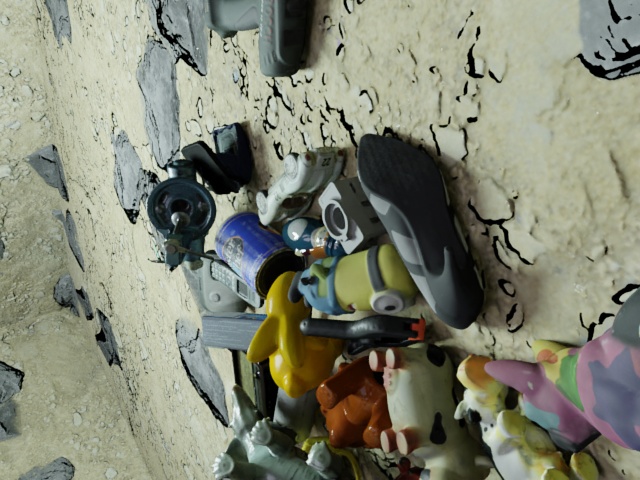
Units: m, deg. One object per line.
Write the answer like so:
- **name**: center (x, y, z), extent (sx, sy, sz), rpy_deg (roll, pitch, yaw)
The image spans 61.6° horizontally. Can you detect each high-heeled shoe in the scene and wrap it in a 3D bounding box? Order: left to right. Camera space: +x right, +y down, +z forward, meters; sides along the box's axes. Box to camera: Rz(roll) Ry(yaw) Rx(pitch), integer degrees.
- **high-heeled shoe**: center (0.116, -0.014, 0.638), extent (0.145, 0.086, 0.249), rpy_deg (66, -179, -50)

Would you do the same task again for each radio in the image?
- **radio**: center (-0.113, 0.312, 1.094), extent (0.131, 0.073, 0.229), rpy_deg (22, 122, 51)

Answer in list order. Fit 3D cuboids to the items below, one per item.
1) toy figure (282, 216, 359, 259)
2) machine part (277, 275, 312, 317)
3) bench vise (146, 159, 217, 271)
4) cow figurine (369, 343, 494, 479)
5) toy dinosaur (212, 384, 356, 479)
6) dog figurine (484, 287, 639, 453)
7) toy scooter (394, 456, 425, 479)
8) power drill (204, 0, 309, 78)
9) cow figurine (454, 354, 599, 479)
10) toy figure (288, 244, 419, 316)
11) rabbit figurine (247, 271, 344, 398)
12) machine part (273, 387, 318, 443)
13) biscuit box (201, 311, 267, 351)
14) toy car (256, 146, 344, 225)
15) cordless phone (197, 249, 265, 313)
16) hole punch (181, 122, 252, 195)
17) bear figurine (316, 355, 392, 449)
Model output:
- **toy figure**: center (-0.001, -0.001, 0.797), extent (0.155, 0.058, 0.064), rpy_deg (13, 102, 55)
- **machine part**: center (-0.035, 0.114, 0.890), extent (0.039, 0.084, 0.138), rpy_deg (-91, 3, -51)
- **bench vise**: center (-0.246, -0.017, 0.953), extent (0.241, 0.129, 0.223), rpy_deg (-103, 23, -63)
- **cow figurine**: center (0.141, 0.222, 0.650), extent (0.085, 0.127, 0.195), rpy_deg (130, 133, -64)
- **toy dinosaur**: center (-0.020, 0.371, 0.837), extent (0.405, 0.131, 0.192), rpy_deg (21, 163, 29)
- **dog figurine**: center (0.244, 0.099, 0.443), extent (0.219, 0.108, 0.191), rpy_deg (6, 110, 58)
- **toy scooter**: center (0.151, 0.375, 0.733), extent (0.135, 0.075, 0.183), rpy_deg (29, 124, 48)
- **power drill**: center (-0.087, -0.357, 0.759), extent (0.208, 0.086, 0.231), rpy_deg (25, 127, 40)
- **cow figurine**: center (0.205, 0.208, 0.587), extent (0.167, 0.068, 0.098), rpy_deg (55, 149, 27)
- **toy figure**: center (0.044, 0.053, 0.697), extent (0.180, 0.082, 0.089), rpy_deg (-4, 98, 36)
- **rabbit figurine**: center (-0.048, 0.137, 0.809), extent (0.122, 0.162, 0.173), rpy_deg (3, 110, 22)
- **machine part**: center (-0.040, 0.290, 0.975), extent (0.079, 0.079, 0.243), rpy_deg (43, 138, 38)
- **biscuit box**: center (-0.132, 0.172, 1.008), extent (0.203, 0.059, 0.062), rpy_deg (-2, 94, 36)
- **toy car**: center (-0.034, -0.078, 0.798), extent (0.201, 0.073, 0.056), rpy_deg (-40, 68, 55)
- **cordless phone**: center (-0.164, 0.106, 1.071), extent (0.184, 0.089, 0.146), rpy_deg (31, 129, 41)
- **hole punch**: center (-0.176, -0.148, 0.985), extent (0.142, 0.092, 0.115), rpy_deg (-1, 127, 54)
- **bear figurine**: center (0.047, 0.258, 0.785), extent (0.120, 0.132, 0.195), rpy_deg (39, 131, 14)
